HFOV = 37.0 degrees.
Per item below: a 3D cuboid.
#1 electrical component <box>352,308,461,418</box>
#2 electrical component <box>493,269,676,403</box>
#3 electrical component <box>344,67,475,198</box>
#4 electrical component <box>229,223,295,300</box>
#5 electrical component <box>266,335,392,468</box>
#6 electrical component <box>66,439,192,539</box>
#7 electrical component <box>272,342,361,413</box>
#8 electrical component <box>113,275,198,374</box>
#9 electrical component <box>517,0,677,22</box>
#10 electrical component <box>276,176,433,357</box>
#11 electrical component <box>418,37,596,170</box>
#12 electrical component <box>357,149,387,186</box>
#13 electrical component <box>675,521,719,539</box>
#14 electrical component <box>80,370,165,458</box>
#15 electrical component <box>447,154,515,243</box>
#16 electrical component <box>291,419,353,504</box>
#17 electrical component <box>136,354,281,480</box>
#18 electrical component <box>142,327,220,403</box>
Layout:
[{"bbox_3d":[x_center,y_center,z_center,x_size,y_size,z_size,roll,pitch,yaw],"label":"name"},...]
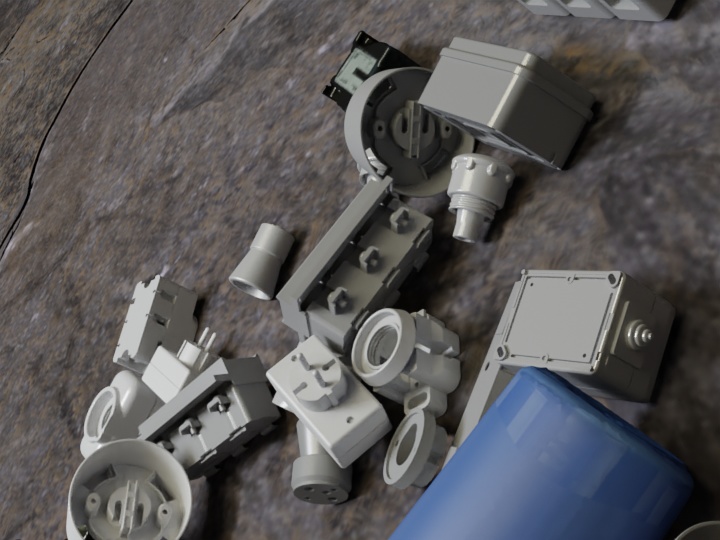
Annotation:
[{"bbox_3d":[0.032,0.061,0.762,0.058,0.057,0.078,-32,42,38],"label":"electrical component"},{"bbox_3d":[0.138,0.039,0.627,0.096,0.061,0.061,1,67,55],"label":"electrical component"},{"bbox_3d":[0.038,-0.111,0.851,0.099,0.099,0.064,-61,26,1],"label":"electrical component"},{"bbox_3d":[-0.088,-0.010,1.001,0.044,0.044,0.065,2,63,55],"label":"electrical component"},{"bbox_3d":[-0.027,0.083,0.757,0.047,0.075,0.083,-38,55,-11],"label":"electrical component"},{"bbox_3d":[-0.190,0.197,0.880,0.064,0.099,0.099,117,156,-43],"label":"electrical component"},{"bbox_3d":[-0.025,0.081,0.839,0.079,0.043,0.077,14,78,57],"label":"electrical component"},{"bbox_3d":[-0.204,0.060,1.092,0.050,0.056,0.089,-17,53,48],"label":"electrical component"},{"bbox_3d":[0.176,-0.234,0.783,0.150,0.062,0.089,26,88,58],"label":"electrical component"},{"bbox_3d":[0.000,0.000,0.811,0.063,0.078,0.121,31,67,17],"label":"electrical component"},{"bbox_3d":[0.106,-0.123,0.782,0.057,0.078,0.113,-62,32,4],"label":"electrical component"},{"bbox_3d":[0.018,-0.084,0.905,0.043,0.043,0.062,-16,55,49],"label":"electrical component"},{"bbox_3d":[0.161,0.165,0.469,0.064,0.099,0.099,-49,33,30],"label":"electrical component"},{"bbox_3d":[-0.231,0.151,1.057,0.054,0.059,0.095,23,85,58],"label":"electrical component"},{"bbox_3d":[0.085,-0.052,0.789,0.048,0.048,0.062,5,77,56],"label":"electrical component"},{"bbox_3d":[-0.027,0.140,0.796,0.045,0.045,0.055,-30,44,40],"label":"electrical component"},{"bbox_3d":[-0.127,0.130,0.919,0.121,0.079,0.063,-39,67,31],"label":"electrical component"},{"bbox_3d":[-0.156,0.090,1.011,0.083,0.047,0.075,24,86,58],"label":"electrical component"}]
